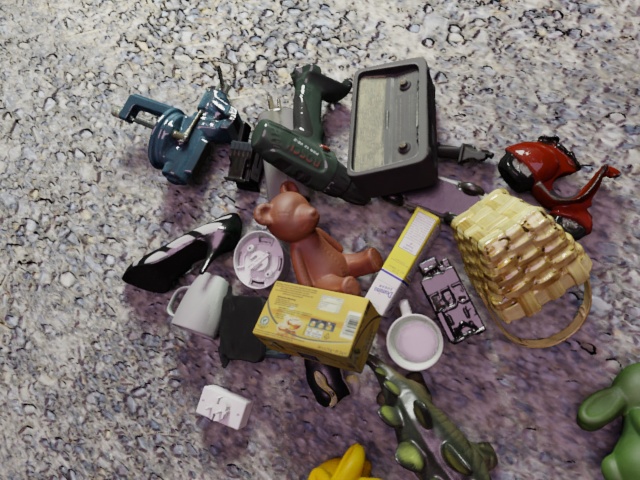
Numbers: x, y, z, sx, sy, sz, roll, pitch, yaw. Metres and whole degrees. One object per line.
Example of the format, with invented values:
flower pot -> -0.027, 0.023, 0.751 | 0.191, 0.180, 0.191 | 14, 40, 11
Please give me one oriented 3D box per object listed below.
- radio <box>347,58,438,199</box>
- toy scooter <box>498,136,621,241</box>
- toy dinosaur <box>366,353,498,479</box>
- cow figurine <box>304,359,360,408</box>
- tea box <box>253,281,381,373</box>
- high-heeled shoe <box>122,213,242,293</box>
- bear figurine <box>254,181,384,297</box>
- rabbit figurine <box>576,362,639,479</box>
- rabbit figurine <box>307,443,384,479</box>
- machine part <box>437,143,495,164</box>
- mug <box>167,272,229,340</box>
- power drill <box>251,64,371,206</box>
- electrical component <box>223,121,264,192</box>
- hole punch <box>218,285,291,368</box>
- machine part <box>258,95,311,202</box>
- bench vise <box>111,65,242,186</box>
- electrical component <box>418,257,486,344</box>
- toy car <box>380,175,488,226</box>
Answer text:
radio -> 0.122, -0.187, 0.883 | 0.131, 0.073, 0.229 | -7, 61, 22
toy scooter -> 0.380, -0.097, 0.840 | 0.135, 0.075, 0.184 | -38, 76, 6
toy dinosaur -> 0.184, 0.322, 0.750 | 0.105, 0.198, 0.472 | -46, 71, 6
cow figurine -> -0.002, 0.188, 0.875 | 0.068, 0.098, 0.167 | -28, 74, 15
tea box -> -0.005, 0.130, 0.818 | 0.170, 0.068, 0.098 | 9, 61, 32
high-heeled shoe -> -0.258, 0.016, 0.997 | 0.249, 0.086, 0.145 | -6, 45, 30
bear figurine -> -0.005, -0.002, 0.869 | 0.132, 0.120, 0.195 | -10, 114, 43
rabbit figurine -> 0.449, 0.257, 0.755 | 0.159, 0.121, 0.170 | -4, 61, 21
rabbit figurine -> 0.026, 0.388, 0.792 | 0.162, 0.173, 0.122 | -40, 69, 9
machine part -> 0.214, -0.148, 0.898 | 0.139, 0.084, 0.039 | 11, 110, 28
mug -> -0.214, 0.112, 0.958 | 0.110, 0.080, 0.107 | 14, 71, 28
power drill -> 0.001, -0.182, 0.928 | 0.232, 0.086, 0.207 | 19, 73, -24
electrical component -> -0.131, -0.153, 0.984 | 0.048, 0.074, 0.119 | 11, 80, 17
hole punch -> -0.109, 0.150, 0.924 | 0.116, 0.092, 0.142 | -1, 86, 39
machine part -> -0.064, -0.145, 0.962 | 0.079, 0.079, 0.243 | -13, 77, 12
bench vise -> -0.275, -0.224, 1.010 | 0.241, 0.129, 0.223 | 21, 87, 10
electrical component -> 0.198, 0.092, 0.831 | 0.058, 0.114, 0.134 | -26, 74, 4
toy car -> 0.187, -0.075, 0.896 | 0.202, 0.056, 0.073 | 23, 90, 19
